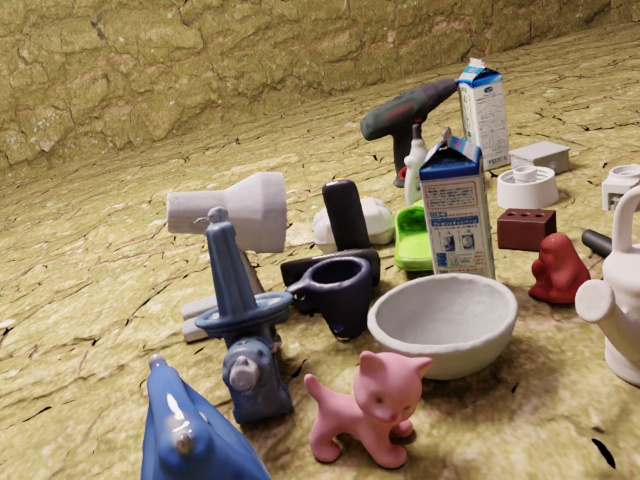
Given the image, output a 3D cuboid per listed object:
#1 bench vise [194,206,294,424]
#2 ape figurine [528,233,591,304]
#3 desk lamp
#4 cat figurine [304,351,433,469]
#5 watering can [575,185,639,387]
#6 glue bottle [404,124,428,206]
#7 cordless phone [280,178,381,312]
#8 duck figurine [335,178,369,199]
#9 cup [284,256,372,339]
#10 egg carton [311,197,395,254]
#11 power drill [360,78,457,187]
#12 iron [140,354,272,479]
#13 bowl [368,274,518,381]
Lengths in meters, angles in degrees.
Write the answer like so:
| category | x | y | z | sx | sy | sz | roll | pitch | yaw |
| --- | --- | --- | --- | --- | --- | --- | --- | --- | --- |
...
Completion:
| category | x | y | z | sx | sy | sz | roll | pitch | yaw |
| --- | --- | --- | --- | --- | --- | --- | --- | --- | --- |
| bench vise | -0.080 | 0.078 | 0.653 | 0.122 | 0.220 | 0.206 | -21 | 23 | -18 |
| ape figurine | 0.299 | 0.033 | 0.720 | 0.076 | 0.092 | 0.078 | -5 | 23 | 19 |
| desk lamp | -0.131 | 0.016 | 0.845 | 0.203 | 0.214 | 0.117 | -16 | 22 | -8 |
| cat figurine | 0.045 | 0.149 | 0.545 | 0.127 | 0.118 | 0.067 | -4 | 23 | 21 |
| watering can | 0.322 | 0.042 | 0.546 | 0.100 | 0.194 | 0.173 | 8 | 30 | 43 |
| glue bottle | 0.193 | -0.134 | 1.085 | 0.078 | 0.173 | 0.037 | -13 | 22 | 0 |
| cordless phone | 0.008 | 0.003 | 0.836 | 0.147 | 0.185 | 0.094 | -11 | 22 | 6 |
| duck figurine | 0.052 | -0.085 | 1.162 | 0.104 | 0.086 | 0.077 | -5 | 23 | 20 |
| cup | 0.018 | 0.085 | 0.751 | 0.118 | 0.095 | 0.091 | -17 | 22 | -10 |
| egg carton | 0.059 | -0.025 | 1.032 | 0.150 | 0.069 | 0.107 | -13 | 22 | 0 |
| power drill | 0.208 | -0.231 | 1.267 | 0.230 | 0.209 | 0.075 | -17 | 22 | -9 |
| iron | -0.132 | 0.179 | 0.540 | 0.119 | 0.142 | 0.257 | -21 | 23 | -19 |
| bowl | 0.141 | 0.107 | 0.651 | 0.167 | 0.075 | 0.167 | -11 | 22 | 5 |
